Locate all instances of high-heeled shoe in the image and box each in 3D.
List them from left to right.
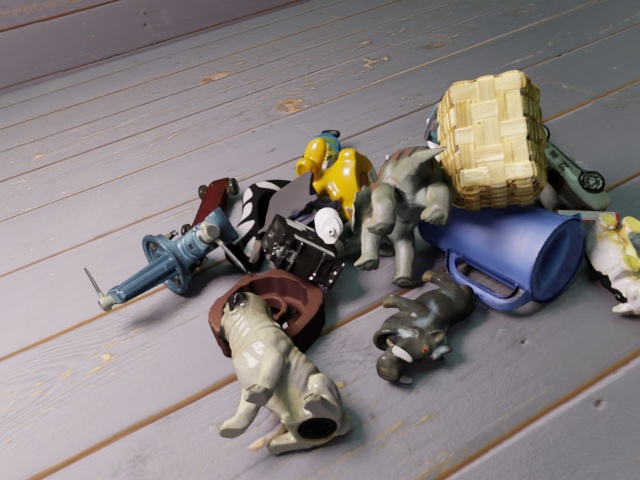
[{"bbox_3d":[-0.097,-0.039,1.043,0.145,0.086,0.249,27,52,33],"label":"high-heeled shoe"}]

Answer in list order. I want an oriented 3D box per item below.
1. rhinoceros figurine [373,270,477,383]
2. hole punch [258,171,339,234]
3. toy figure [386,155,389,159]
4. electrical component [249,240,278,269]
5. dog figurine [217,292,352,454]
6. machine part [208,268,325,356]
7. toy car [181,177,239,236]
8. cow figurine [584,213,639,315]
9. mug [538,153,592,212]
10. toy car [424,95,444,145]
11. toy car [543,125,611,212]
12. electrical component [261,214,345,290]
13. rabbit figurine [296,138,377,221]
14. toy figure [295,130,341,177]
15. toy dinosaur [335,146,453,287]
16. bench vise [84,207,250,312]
[{"bbox_3d":[0.142,0.124,0.753,0.190,0.073,0.112,-34,51,-31],"label":"rhinoceros figurine"},{"bbox_3d":[-0.034,-0.046,0.986,0.142,0.092,0.116,-27,30,27],"label":"hole punch"},{"bbox_3d":[0.156,-0.119,1.085,0.058,0.064,0.155,-24,35,8],"label":"toy figure"},{"bbox_3d":[-0.073,0.028,0.934,0.102,0.045,0.078,4,36,-52],"label":"electrical component"},{"bbox_3d":[-0.046,0.158,0.698,0.121,0.172,0.191,-45,30,26],"label":"dog figurine"},{"bbox_3d":[-0.079,0.118,0.834,0.179,0.055,0.179,-7,35,5],"label":"machine part"},{"bbox_3d":[-0.225,-0.063,1.131,0.089,0.053,0.202,-14,37,16],"label":"toy car"},{"bbox_3d":[0.427,0.050,0.754,0.068,0.098,0.167,3,49,-8],"label":"cow figurine"},{"bbox_3d":[0.437,-0.091,0.956,0.110,0.080,0.107,0,51,5],"label":"mug"},{"bbox_3d":[0.289,-0.236,1.074,0.162,0.109,0.103,-29,63,-36],"label":"toy car"},{"bbox_3d":[0.388,-0.116,0.884,0.056,0.073,0.202,-40,72,-4],"label":"toy car"},{"bbox_3d":[-0.031,0.014,0.863,0.115,0.058,0.134,28,11,-18],"label":"electrical component"},{"bbox_3d":[0.014,-0.113,1.068,0.173,0.162,0.122,-7,44,39],"label":"rabbit figurine"},{"bbox_3d":[0.001,-0.179,1.203,0.089,0.082,0.180,-12,38,21],"label":"toy figure"},{"bbox_3d":[0.121,-0.063,0.822,0.131,0.404,0.192,10,56,-11],"label":"toy dinosaur"},{"bbox_3d":[-0.256,0.042,0.903,0.240,0.128,0.224,-36,18,-33],"label":"bench vise"}]
